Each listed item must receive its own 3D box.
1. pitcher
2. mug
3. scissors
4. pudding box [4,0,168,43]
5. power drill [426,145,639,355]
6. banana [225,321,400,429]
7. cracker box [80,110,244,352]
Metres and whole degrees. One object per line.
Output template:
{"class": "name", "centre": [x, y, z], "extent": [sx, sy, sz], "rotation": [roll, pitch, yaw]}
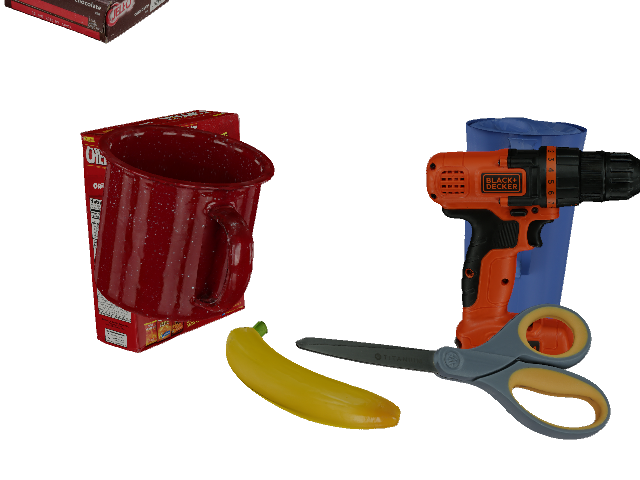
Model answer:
{"class": "pitcher", "centre": [0.223, -0.015, 1.209], "extent": [0.149, 0.243, 0.145], "rotation": [-8, 17, -33]}
{"class": "mug", "centre": [-0.070, -0.004, 0.565], "extent": [0.093, 0.081, 0.117], "rotation": [-6, 28, -37]}
{"class": "scissors", "centre": [0.091, 0.062, 0.668], "extent": [0.201, 0.096, 0.016], "rotation": [22, -31, -5]}
{"class": "pudding box", "centre": [-0.173, -0.199, 0.818], "extent": [0.090, 0.039, 0.113], "rotation": [22, 35, 11]}
{"class": "power drill", "centre": [0.185, 0.011, 0.924], "extent": [0.184, 0.188, 0.057], "rotation": [1, 13, 15]}
{"class": "banana", "centre": [-0.022, 0.107, 0.855], "extent": [0.069, 0.037, 0.198], "rotation": [-23, 32, -29]}
{"class": "cracker box", "centre": [-0.155, -0.014, 1.077], "extent": [0.072, 0.214, 0.163], "rotation": [10, 19, 35]}
